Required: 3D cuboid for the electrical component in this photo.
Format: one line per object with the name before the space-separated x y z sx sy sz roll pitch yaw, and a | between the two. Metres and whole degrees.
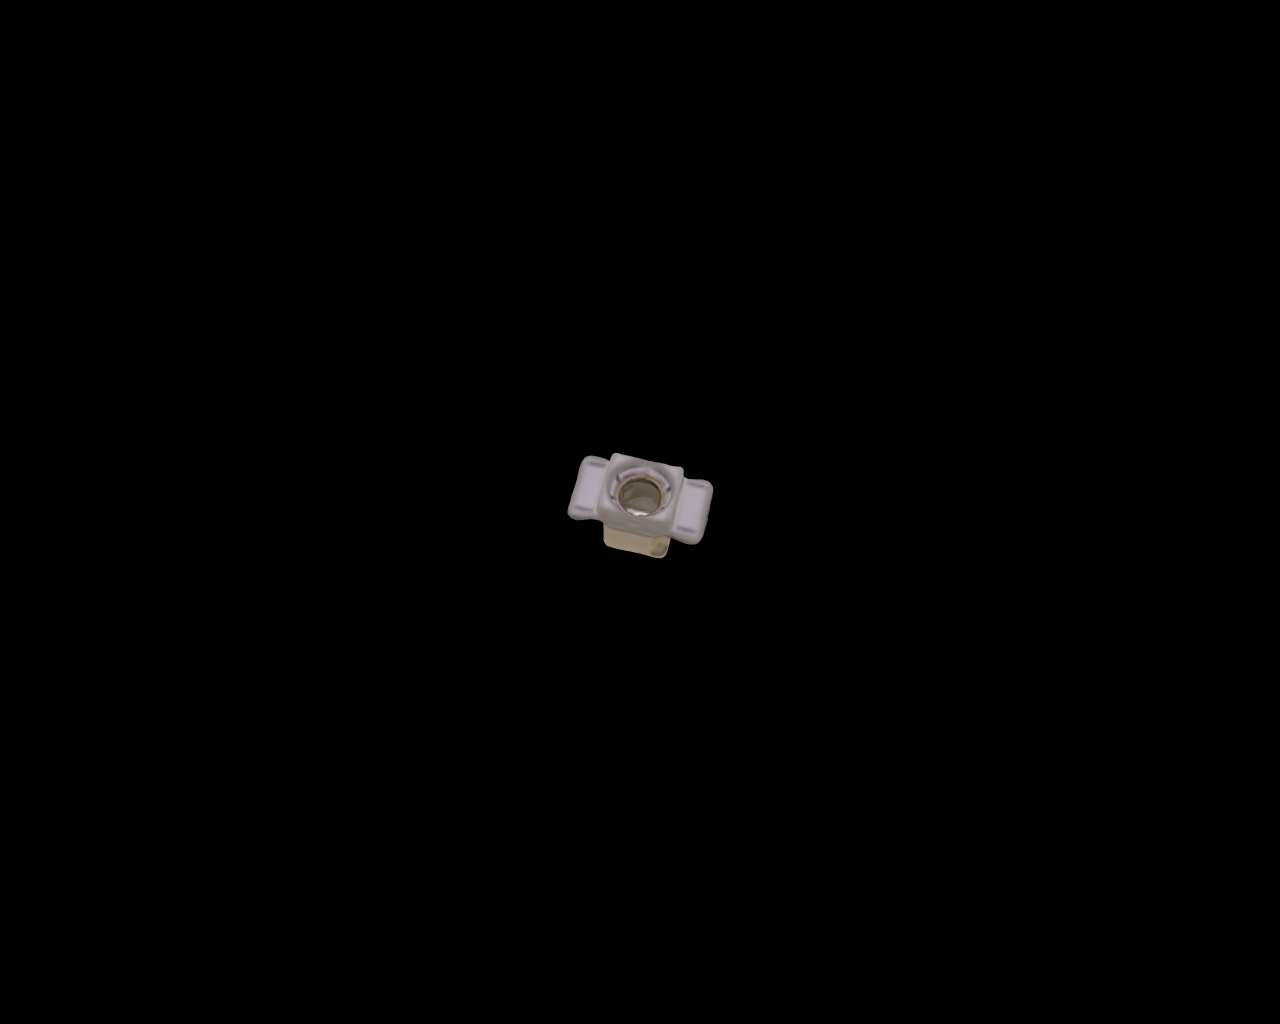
electrical component | 0.001 -0.003 0.650 0.081 0.042 0.063 14 -26 7
